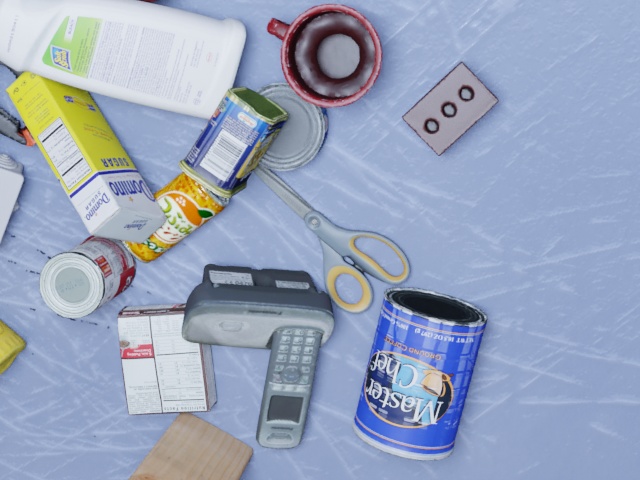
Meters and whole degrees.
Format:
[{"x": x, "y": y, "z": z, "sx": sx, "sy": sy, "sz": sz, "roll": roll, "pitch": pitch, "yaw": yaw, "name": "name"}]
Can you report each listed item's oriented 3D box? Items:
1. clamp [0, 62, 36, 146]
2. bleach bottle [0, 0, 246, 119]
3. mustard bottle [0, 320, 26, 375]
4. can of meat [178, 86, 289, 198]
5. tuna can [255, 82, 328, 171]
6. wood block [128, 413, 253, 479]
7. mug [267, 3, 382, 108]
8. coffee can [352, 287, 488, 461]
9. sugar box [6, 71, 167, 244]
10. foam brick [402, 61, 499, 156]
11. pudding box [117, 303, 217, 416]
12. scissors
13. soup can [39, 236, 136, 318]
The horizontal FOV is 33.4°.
[{"x": -0.346, "y": -0.184, "z": 1.055, "sx": 0.164, "sy": 0.036, "sz": 0.210, "roll": -20, "pitch": 110, "yaw": -2, "name": "clamp"}, {"x": -0.202, "y": -0.188, "z": 0.990, "sx": 0.250, "sy": 0.068, "sz": 0.103, "roll": 13, "pitch": 104, "yaw": -19, "name": "bleach bottle"}, {"x": -0.399, "y": 0.068, "z": 1.103, "sx": 0.191, "sy": 0.096, "sz": 0.058, "roll": 41, "pitch": 104, "yaw": 0, "name": "mustard bottle"}, {"x": -0.077, "y": -0.093, "z": 0.984, "sx": 0.057, "sy": 0.102, "sz": 0.084, "roll": 35, "pitch": 104, "yaw": 1, "name": "can of meat"}, {"x": -0.035, "y": -0.112, "z": 1.045, "sx": 0.086, "sy": 0.033, "sz": 0.086, "roll": 2, "pitch": 101, "yaw": 8, "name": "tuna can"}, {"x": -0.141, "y": 0.257, "z": 1.043, "sx": 0.090, "sy": 0.206, "sz": 0.091, "roll": 29, "pitch": 103, "yaw": 2, "name": "wood block"}, {"x": 0.004, "y": -0.178, "z": 1.001, "sx": 0.117, "sy": 0.081, "sz": 0.093, "roll": 23, "pitch": 103, "yaw": 4, "name": "mug"}, {"x": 0.096, "y": 0.128, "z": 1.035, "sx": 0.103, "sy": 0.102, "sz": 0.140, "roll": 14, "pitch": 102, "yaw": 6, "name": "coffee can"}, {"x": -0.222, "y": -0.081, "z": 1.022, "sx": 0.048, "sy": 0.093, "sz": 0.176, "roll": -41, "pitch": 73, "yaw": 13, "name": "sugar box"}, {"x": 0.123, "y": -0.124, "z": 1.009, "sx": 0.078, "sy": 0.051, "sz": 0.053, "roll": -44, "pitch": 92, "yaw": 14, "name": "foam brick"}, {"x": -0.159, "y": 0.124, "z": 1.107, "sx": 0.090, "sy": 0.039, "sz": 0.113, "roll": -4, "pitch": 102, "yaw": 8, "name": "pudding box"}, {"x": -0.007, "y": 0.001, "z": 1.071, "sx": 0.202, "sy": 0.016, "sz": 0.096, "roll": 28, "pitch": 104, "yaw": 3, "name": "scissors"}, {"x": -0.231, "y": 0.035, "z": 1.068, "sx": 0.068, "sy": 0.102, "sz": 0.068, "roll": 1, "pitch": 100, "yaw": 7, "name": "soup can"}]
